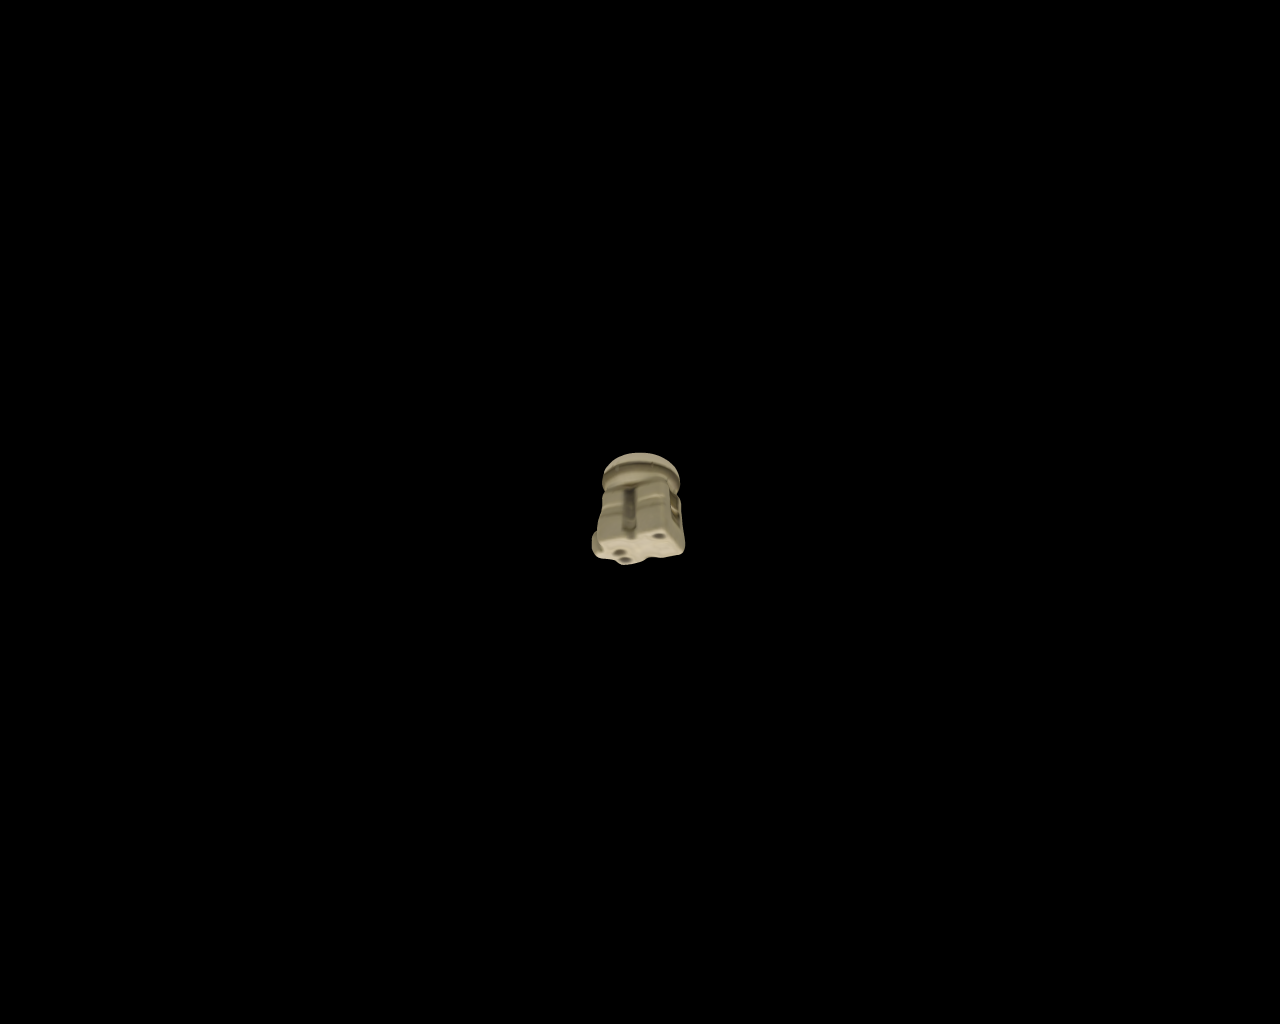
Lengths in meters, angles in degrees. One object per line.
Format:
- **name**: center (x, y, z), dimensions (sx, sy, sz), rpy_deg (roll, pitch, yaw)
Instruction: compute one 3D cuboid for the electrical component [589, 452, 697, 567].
- **electrical component**: center (0.001, -0.003, 0.650), dimensions (0.066, 0.055, 0.048), rpy_deg (-11, -32, 18)
